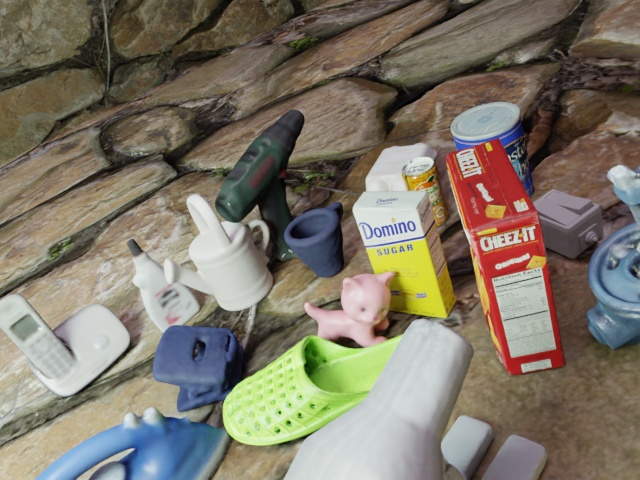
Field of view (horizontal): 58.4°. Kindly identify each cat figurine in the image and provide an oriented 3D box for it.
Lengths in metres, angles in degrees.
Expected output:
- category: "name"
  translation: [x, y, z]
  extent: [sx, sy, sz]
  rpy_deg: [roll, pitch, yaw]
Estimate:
- category: "cat figurine"
  translation: [0.042, 0.089, 0.744]
  extent: [0.127, 0.118, 0.067]
  rpy_deg: [-14, 34, 17]

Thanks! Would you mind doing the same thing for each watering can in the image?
- category: "watering can"
  translation: [-0.162, 0.017, 0.911]
  extent: [0.100, 0.194, 0.173]
  rpy_deg: [7, 44, 40]

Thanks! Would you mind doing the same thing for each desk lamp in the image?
- category: "desk lamp"
  translation: [0.088, 0.184, 0.483]
  extent: [0.117, 0.214, 0.203]
  rpy_deg: [11, 46, 43]

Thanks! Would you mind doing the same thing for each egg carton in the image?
- category: "egg carton"
  translation: [0.145, -0.114, 1.019]
  extent: [0.107, 0.069, 0.150]
  rpy_deg: [-2, 38, 31]

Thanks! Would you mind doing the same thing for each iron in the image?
- category: "iron"
  translation: [-0.232, 0.267, 0.640]
  extent: [0.259, 0.142, 0.118]
  rpy_deg: [-38, 35, -21]

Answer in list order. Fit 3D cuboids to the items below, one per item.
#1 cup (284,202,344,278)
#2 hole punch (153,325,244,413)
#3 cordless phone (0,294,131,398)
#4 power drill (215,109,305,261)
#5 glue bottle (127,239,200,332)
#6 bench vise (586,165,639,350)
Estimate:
- category: "cup"
  translation: [0.008, 0.003, 0.913]
  extent: [0.091, 0.095, 0.118]
  rpy_deg: [10, 46, 42]
- category: "hole punch"
  translation: [-0.165, 0.165, 0.793]
  extent: [0.101, 0.091, 0.108]
  rpy_deg: [-18, 32, 10]
- category: "cordless phone"
  translation: [-0.403, 0.139, 0.898]
  extent: [0.093, 0.185, 0.148]
  rpy_deg: [14, 48, 44]
- category: "power drill"
  translation: [-0.070, -0.081, 0.981]
  extent: [0.075, 0.209, 0.230]
  rpy_deg: [8, 44, 41]
- category: "glue bottle"
  translation: [-0.263, 0.068, 0.922]
  extent: [0.078, 0.173, 0.037]
  rpy_deg: [-42, 36, -26]
- category: "bench vise"
  translation: [0.359, -0.008, 0.580]
  extent: [0.207, 0.220, 0.121]
  rpy_deg: [-32, 33, -12]
